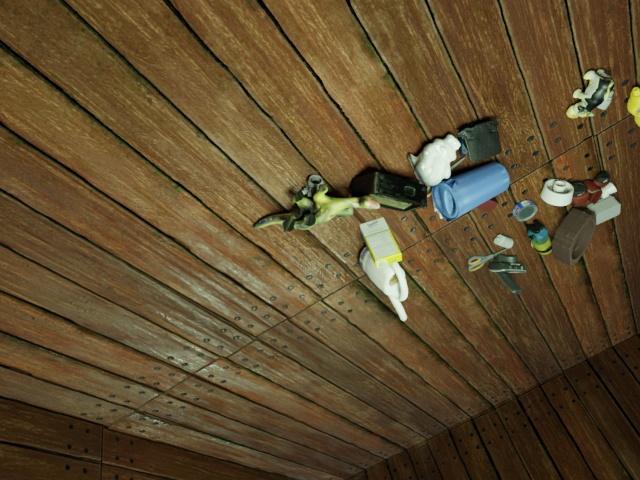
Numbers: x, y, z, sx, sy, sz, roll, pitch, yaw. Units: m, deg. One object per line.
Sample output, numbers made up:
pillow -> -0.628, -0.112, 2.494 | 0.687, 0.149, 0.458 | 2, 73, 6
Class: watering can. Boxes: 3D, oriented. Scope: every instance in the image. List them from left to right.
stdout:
watering can -> 0.244, 0.148, 1.892 | 0.105, 0.228, 0.339 | -30, 140, -15

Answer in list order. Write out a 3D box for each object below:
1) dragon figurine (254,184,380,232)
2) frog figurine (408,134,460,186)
dragon figurine -> 0.005, -0.082, 1.619 | 0.407, 0.123, 0.242 | -12, 168, 41
frog figurine -> 0.370, -0.247, 1.606 | 0.158, 0.125, 0.135 | -26, 119, 23
